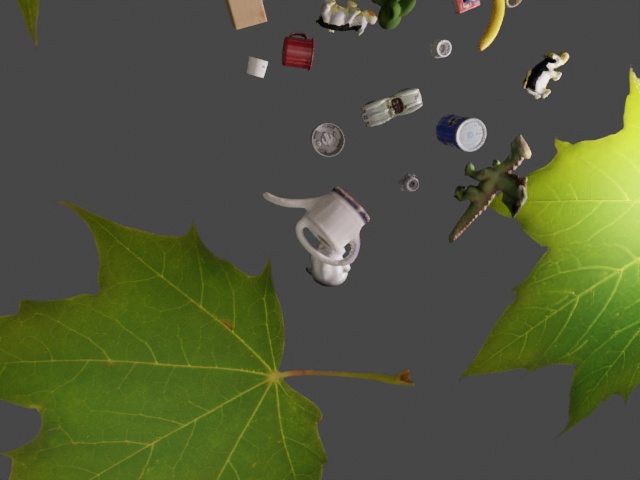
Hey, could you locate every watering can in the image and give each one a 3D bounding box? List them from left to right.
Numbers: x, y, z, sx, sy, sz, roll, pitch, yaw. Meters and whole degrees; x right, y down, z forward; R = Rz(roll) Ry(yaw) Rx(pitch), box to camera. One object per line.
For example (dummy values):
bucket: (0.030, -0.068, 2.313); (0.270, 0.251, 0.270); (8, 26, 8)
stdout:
watering can: (0.005, -0.081, 1.610); (0.348, 0.103, 0.226); (46, 76, 1)

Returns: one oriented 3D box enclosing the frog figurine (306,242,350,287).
frog figurine: (0.037, 0.066, 1.666); (0.137, 0.125, 0.157); (25, 112, -1)

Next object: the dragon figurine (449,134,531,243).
dragon figurine: (0.565, -0.146, 1.676); (0.122, 0.245, 0.407); (15, 100, -23)
